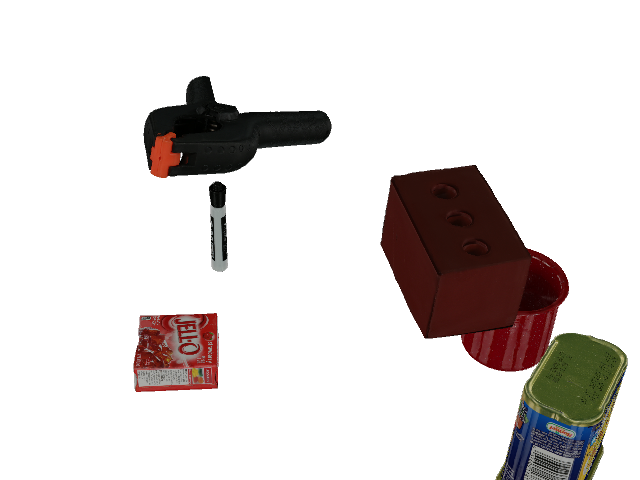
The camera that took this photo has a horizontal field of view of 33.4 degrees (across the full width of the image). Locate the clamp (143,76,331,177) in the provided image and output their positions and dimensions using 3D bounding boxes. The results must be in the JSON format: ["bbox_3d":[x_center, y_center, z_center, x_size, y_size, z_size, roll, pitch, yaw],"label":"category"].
[{"bbox_3d":[-0.081,-0.084,0.771,0.120,0.039,0.171,17,21,27],"label":"clamp"}]

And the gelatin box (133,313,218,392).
[{"bbox_3d":[-0.129,0.099,0.963,0.073,0.030,0.089,-1,28,-4],"label":"gelatin box"}]

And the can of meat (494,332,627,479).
[{"bbox_3d":[0.162,0.121,0.713,0.057,0.084,0.101,20,33,20],"label":"can of meat"}]

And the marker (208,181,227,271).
[{"bbox_3d":[-0.114,-0.016,1.195,0.020,0.121,0.020,2,40,-2],"label":"marker"}]

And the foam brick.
[{"bbox_3d":[0.071,0.006,0.574,0.053,0.051,0.078,-8,45,-16],"label":"foam brick"}]

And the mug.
[{"bbox_3d":[0.167,0.058,0.982,0.093,0.081,0.117,-15,43,-20],"label":"mug"}]
